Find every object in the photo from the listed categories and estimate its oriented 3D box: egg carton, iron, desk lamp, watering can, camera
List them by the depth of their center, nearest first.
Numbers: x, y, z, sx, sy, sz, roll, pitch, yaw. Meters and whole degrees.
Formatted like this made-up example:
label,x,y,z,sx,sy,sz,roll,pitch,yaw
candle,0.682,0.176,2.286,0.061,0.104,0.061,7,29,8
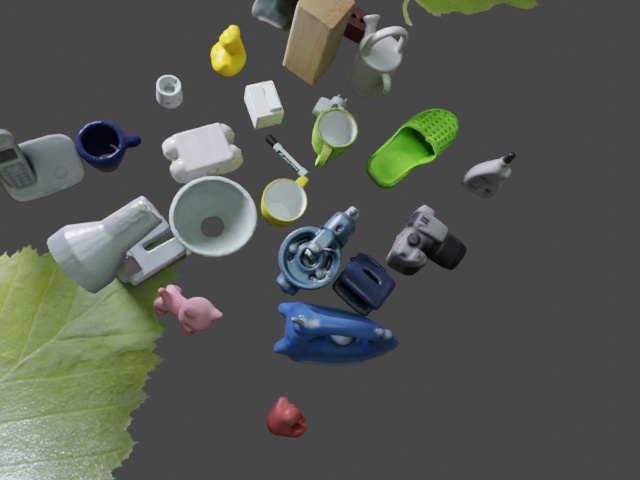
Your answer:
label,x,y,z,sx,sy,sz,roll,pitch,yaw
desk lamp,-0.351,0.008,1.012,0.203,0.213,0.118,-35,83,-20
iron,0.048,0.175,1.088,0.258,0.141,0.118,7,71,-10
egg carton,-0.238,-0.176,1.172,0.150,0.069,0.107,-21,78,-18
camera,0.232,0.014,1.201,0.137,0.100,0.143,33,69,-1
watering can,0.126,-0.411,1.260,0.101,0.194,0.173,-31,82,-19

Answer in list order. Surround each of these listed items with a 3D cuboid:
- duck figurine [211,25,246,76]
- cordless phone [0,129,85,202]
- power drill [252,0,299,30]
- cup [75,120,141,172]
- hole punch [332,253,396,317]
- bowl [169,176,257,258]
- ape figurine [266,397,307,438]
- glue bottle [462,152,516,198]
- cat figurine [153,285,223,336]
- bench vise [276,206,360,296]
label,x,y,z,sx,sy,sz,roll,pitch,yaw
duck figurine,-0.197,-0.418,1.248,0.077,0.086,0.104,15,70,-7
cordless phone,-0.520,-0.153,1.040,0.148,0.185,0.094,-27,80,-19
power drill,-0.091,-0.567,1.253,0.230,0.208,0.076,21,70,-5
cup,-0.408,-0.176,1.120,0.118,0.095,0.091,-11,76,-15
hole punch,0.092,0.083,1.154,0.108,0.091,0.101,42,69,3
bowl,-0.210,-0.037,1.132,0.167,0.074,0.167,4,72,-11
ape figurine,-0.058,0.325,1.044,0.076,0.092,0.078,-12,76,-16
glue bottle,0.378,-0.148,1.246,0.078,0.173,0.037,30,69,-2
cat figurine,-0.244,0.127,1.051,0.128,0.117,0.067,34,69,0
bench vise,-0.001,-0.002,1.090,0.121,0.219,0.207,26,69,-3
